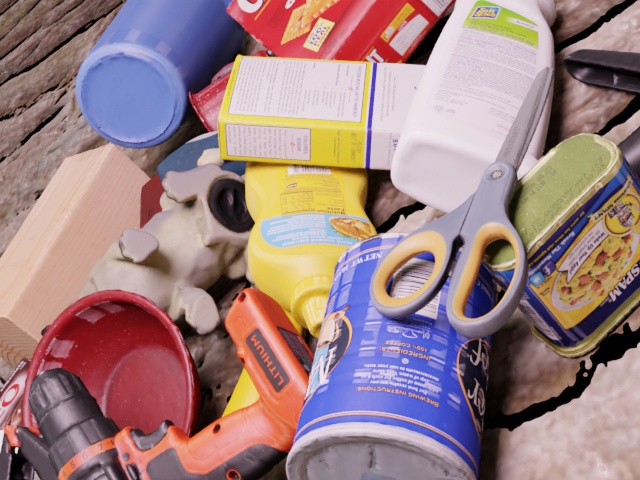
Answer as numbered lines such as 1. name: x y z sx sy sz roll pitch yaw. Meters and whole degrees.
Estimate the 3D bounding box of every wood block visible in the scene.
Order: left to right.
1. wood block: -0.239 0.019 1.020 0.090 0.090 0.206 -10 45 43

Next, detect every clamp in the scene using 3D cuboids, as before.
1. clamp: -0.180 0.204 0.734 0.120 0.039 0.171 -21 68 18
2. clamp: 0.233 -0.096 0.665 0.210 0.036 0.164 -23 38 31

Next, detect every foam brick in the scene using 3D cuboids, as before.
1. foam brick: -0.131 -0.029 0.991 0.053 0.051 0.078 -35 32 17

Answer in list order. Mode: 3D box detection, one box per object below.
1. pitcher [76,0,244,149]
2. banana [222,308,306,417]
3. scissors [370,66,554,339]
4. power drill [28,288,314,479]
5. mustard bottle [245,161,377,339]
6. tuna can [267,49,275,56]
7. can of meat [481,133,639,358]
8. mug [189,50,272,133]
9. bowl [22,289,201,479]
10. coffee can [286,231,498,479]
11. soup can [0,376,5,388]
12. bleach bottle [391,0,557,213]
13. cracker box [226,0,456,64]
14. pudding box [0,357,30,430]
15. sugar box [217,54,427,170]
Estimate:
1. pitcher: -0.172 -0.184 1.095 0.242 0.145 0.149 -75 8 -60
2. banana: -0.043 0.089 0.763 0.070 0.037 0.197 -13 43 39
3. scissors: 0.082 -0.024 0.601 0.096 0.016 0.201 -11 42 25
4. power drill: -0.090 0.117 0.693 0.188 0.057 0.184 -41 67 10
5. mustard bottle: -0.005 0.001 0.784 0.096 0.058 0.191 0 37 -6
6. tuna can: -0.023 -0.174 1.058 0.086 0.033 0.086 -29 37 25
7. can of meat: 0.145 0.002 0.606 0.102 0.084 0.057 -44 31 -1
8. mug: -0.065 -0.128 0.993 0.081 0.093 0.117 -34 45 6
9. bowl: -0.143 0.120 0.786 0.162 0.055 0.162 -7 77 29
10. coffee can: 0.045 0.080 0.609 0.103 0.102 0.140 -20 38 33
11. soup can: -0.346 0.163 0.994 0.069 0.068 0.102 0 51 49
12. bleach bottle: 0.131 -0.122 0.776 0.068 0.102 0.250 106 -173 -48
13. cracker box: 0.019 -0.223 0.954 0.164 0.072 0.214 -51 38 8
14. pudding box: -0.263 0.164 0.925 0.090 0.039 0.113 12 61 54
15. sugar box: 0.015 -0.098 0.824 0.176 0.048 0.093 6 43 3
